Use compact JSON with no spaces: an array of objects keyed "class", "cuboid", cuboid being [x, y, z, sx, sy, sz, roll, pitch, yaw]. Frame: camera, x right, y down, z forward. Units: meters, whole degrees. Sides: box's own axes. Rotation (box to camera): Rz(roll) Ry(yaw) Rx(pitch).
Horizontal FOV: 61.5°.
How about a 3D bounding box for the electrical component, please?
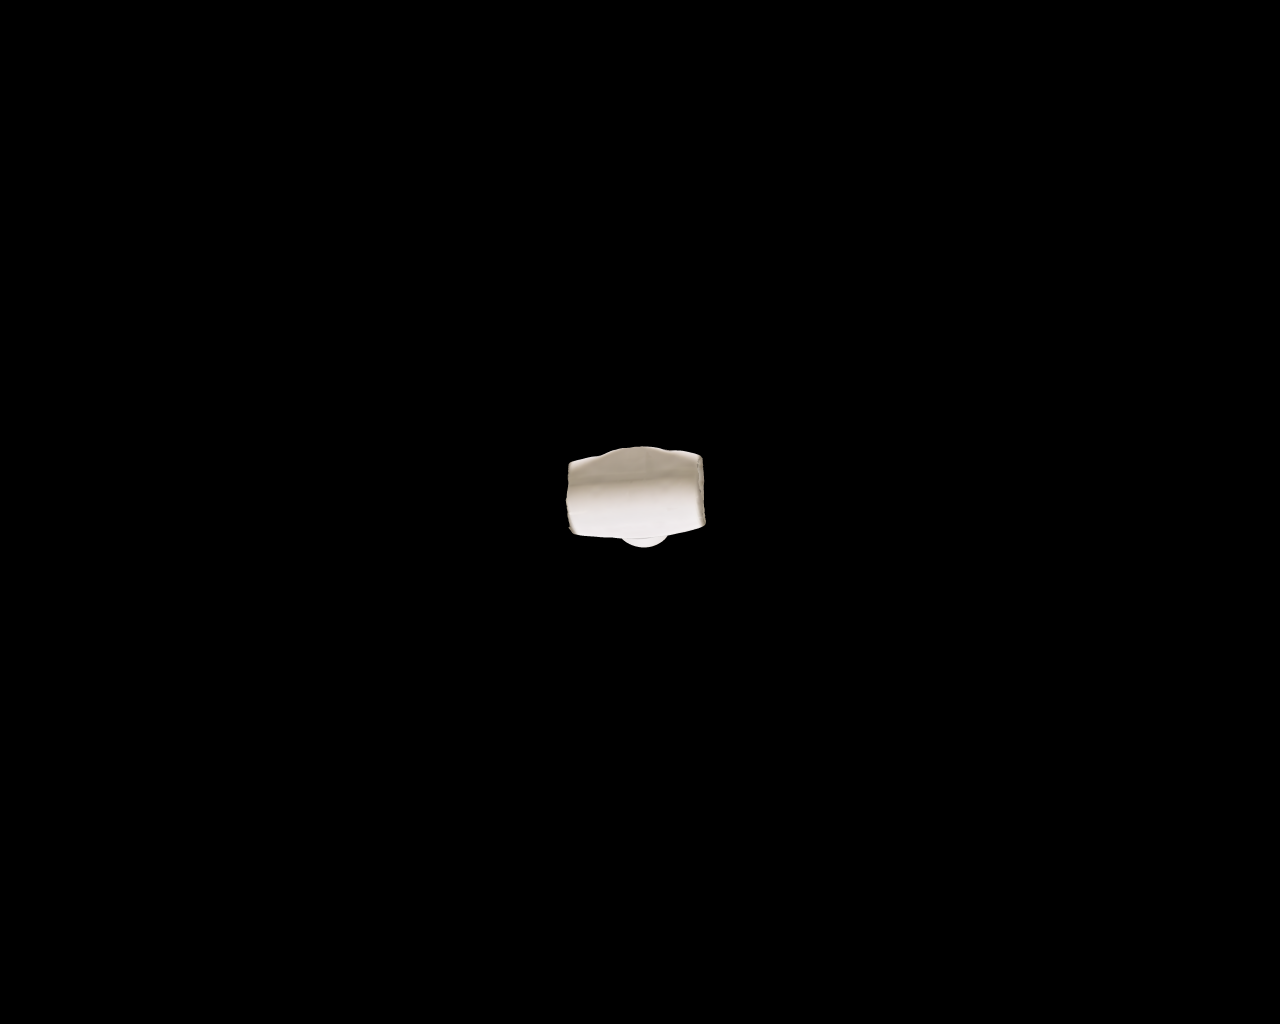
[{"class":"electrical component","cuboid":[0.001,-0.003,0.650,0.077,0.044,0.079,-4,-28,7]}]
